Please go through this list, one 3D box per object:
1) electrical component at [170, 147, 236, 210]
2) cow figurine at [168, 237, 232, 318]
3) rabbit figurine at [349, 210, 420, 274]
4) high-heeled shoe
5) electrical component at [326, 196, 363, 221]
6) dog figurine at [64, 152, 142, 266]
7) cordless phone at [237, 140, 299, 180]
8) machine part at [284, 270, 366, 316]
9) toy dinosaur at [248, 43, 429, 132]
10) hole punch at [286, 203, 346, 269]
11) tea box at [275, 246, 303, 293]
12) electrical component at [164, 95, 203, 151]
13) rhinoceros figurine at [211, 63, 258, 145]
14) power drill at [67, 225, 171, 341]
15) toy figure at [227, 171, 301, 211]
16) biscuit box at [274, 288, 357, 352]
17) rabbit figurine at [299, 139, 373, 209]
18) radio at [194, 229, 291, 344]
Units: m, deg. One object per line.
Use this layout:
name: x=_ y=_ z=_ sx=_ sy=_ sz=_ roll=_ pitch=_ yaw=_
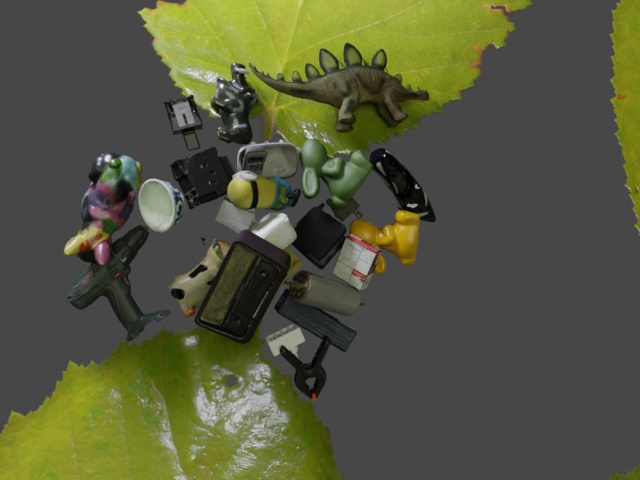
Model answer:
electrical component: x=-0.261 y=-0.148 z=1.238 sx=0.134 sy=0.058 sz=0.114 roll=-32 pitch=101 yaw=-40
cow figurine: x=-0.260 y=0.078 z=1.251 sx=0.195 sy=0.085 sz=0.127 roll=-33 pitch=101 yaw=-8
rabbit figurine: x=0.156 y=-0.001 z=1.339 sx=0.173 sy=0.122 sz=0.162 roll=9 pitch=98 yaw=2
high-heeled shoe: x=0.216 y=-0.132 z=1.319 sx=0.248 sy=0.145 sz=0.086 roll=38 pitch=83 yaw=-8
electrical component: x=0.063 y=-0.079 z=1.348 sx=0.063 sy=0.021 sz=0.094 roll=-44 pitch=98 yaw=-9
dog figurine: x=-0.460 y=-0.055 z=1.139 sx=0.108 sy=0.191 sz=0.219 roll=19 pitch=50 yaw=-18
cordless phone: x=-0.115 y=-0.193 z=1.229 sx=0.147 sy=0.184 sz=0.088 roll=-6 pitch=87 yaw=-12
machine part: x=0.014 y=0.128 z=1.277 sx=0.243 sy=0.079 sz=0.079 roll=21 pitch=85 yaw=-40
toy dinosaur: x=0.065 y=-0.369 z=1.313 sx=0.471 sy=0.105 sz=0.198 roll=-6 pitch=84 yaw=-21
hole punch: x=-0.003 y=-0.004 z=1.310 sx=0.116 sy=0.092 sz=0.142 roll=37 pitch=79 yaw=22
tea box: x=-0.127 y=0.090 z=1.269 sx=0.068 sy=0.098 sz=0.169 roll=44 pitch=80 yaw=-10
electrical component: x=-0.314 y=-0.271 z=1.255 sx=0.075 sy=0.048 sz=0.119 roll=-14 pitch=91 yaw=-12
rhinoceros figurine: x=-0.200 y=-0.320 z=1.266 sx=0.112 sy=0.073 sz=0.190 roll=-4 pitch=91 yaw=-11
power drill: x=-0.431 y=0.108 z=1.213 sx=0.232 sy=0.086 sz=0.207 roll=-38 pitch=101 yaw=-8
toy figure: x=-0.129 y=-0.107 z=1.248 sx=0.180 sy=0.082 sz=0.089 roll=12 pitch=63 yaw=-43
biscuit box: x=-0.012 y=0.195 z=1.313 sx=0.202 sy=0.059 sz=0.063 roll=33 pitch=85 yaw=-11
rabbit figurine: x=0.016 y=-0.163 z=1.295 sx=0.170 sy=0.121 sz=0.159 roll=37 pitch=88 yaw=-1
radio: x=-0.163 y=0.105 z=1.152 sx=0.131 sy=0.073 sz=0.229 roll=28 pitch=113 yaw=-5
